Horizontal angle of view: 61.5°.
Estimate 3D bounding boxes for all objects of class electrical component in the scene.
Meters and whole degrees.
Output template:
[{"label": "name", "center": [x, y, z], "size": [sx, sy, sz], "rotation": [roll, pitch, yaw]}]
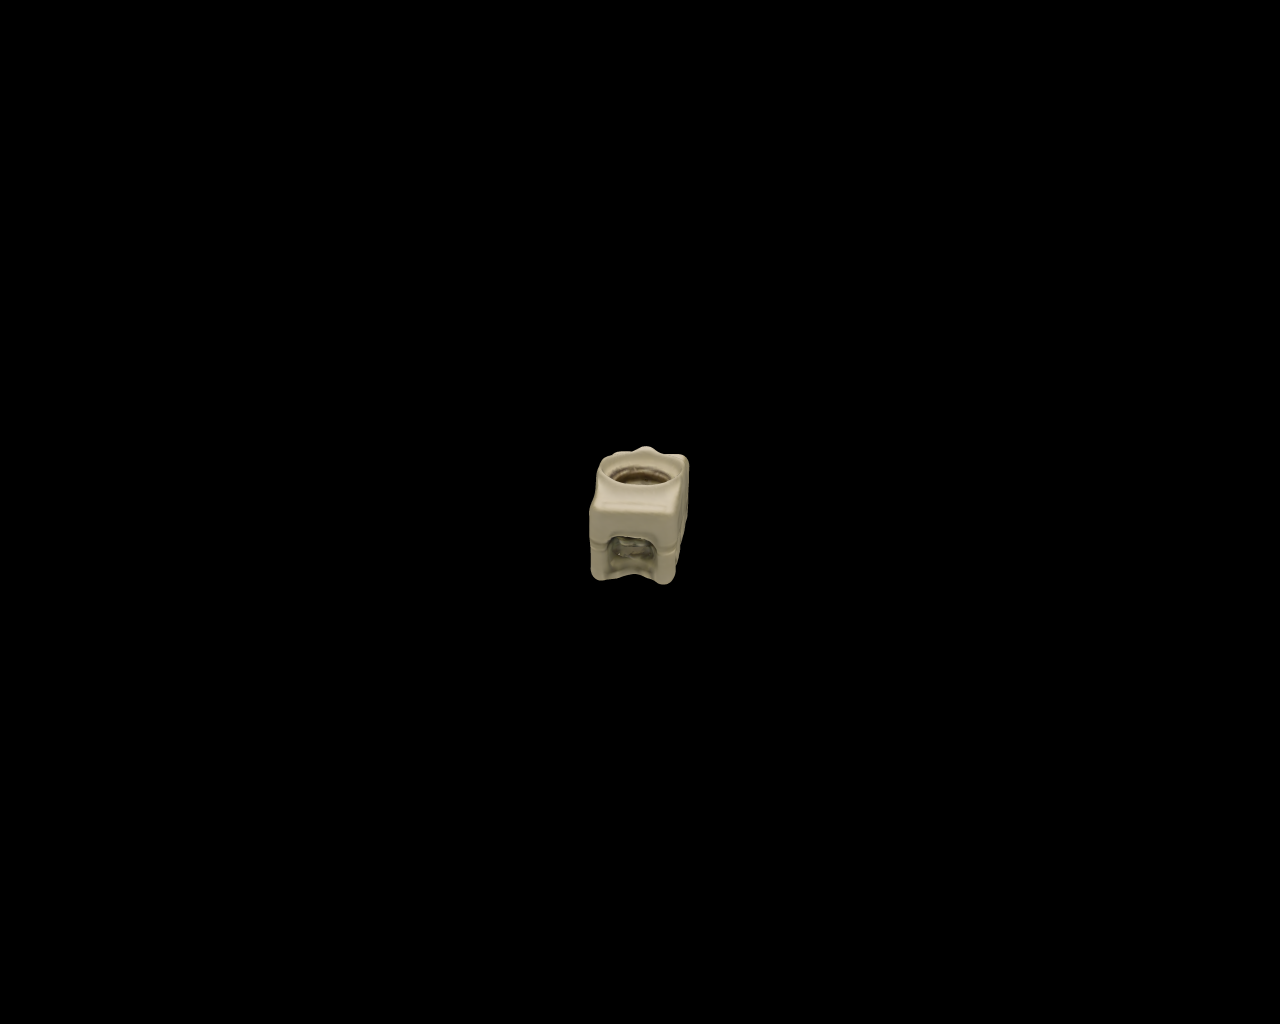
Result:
[{"label": "electrical component", "center": [0.001, -0.003, 0.650], "size": [0.050, 0.055, 0.090], "rotation": [3, 26, 7]}]
